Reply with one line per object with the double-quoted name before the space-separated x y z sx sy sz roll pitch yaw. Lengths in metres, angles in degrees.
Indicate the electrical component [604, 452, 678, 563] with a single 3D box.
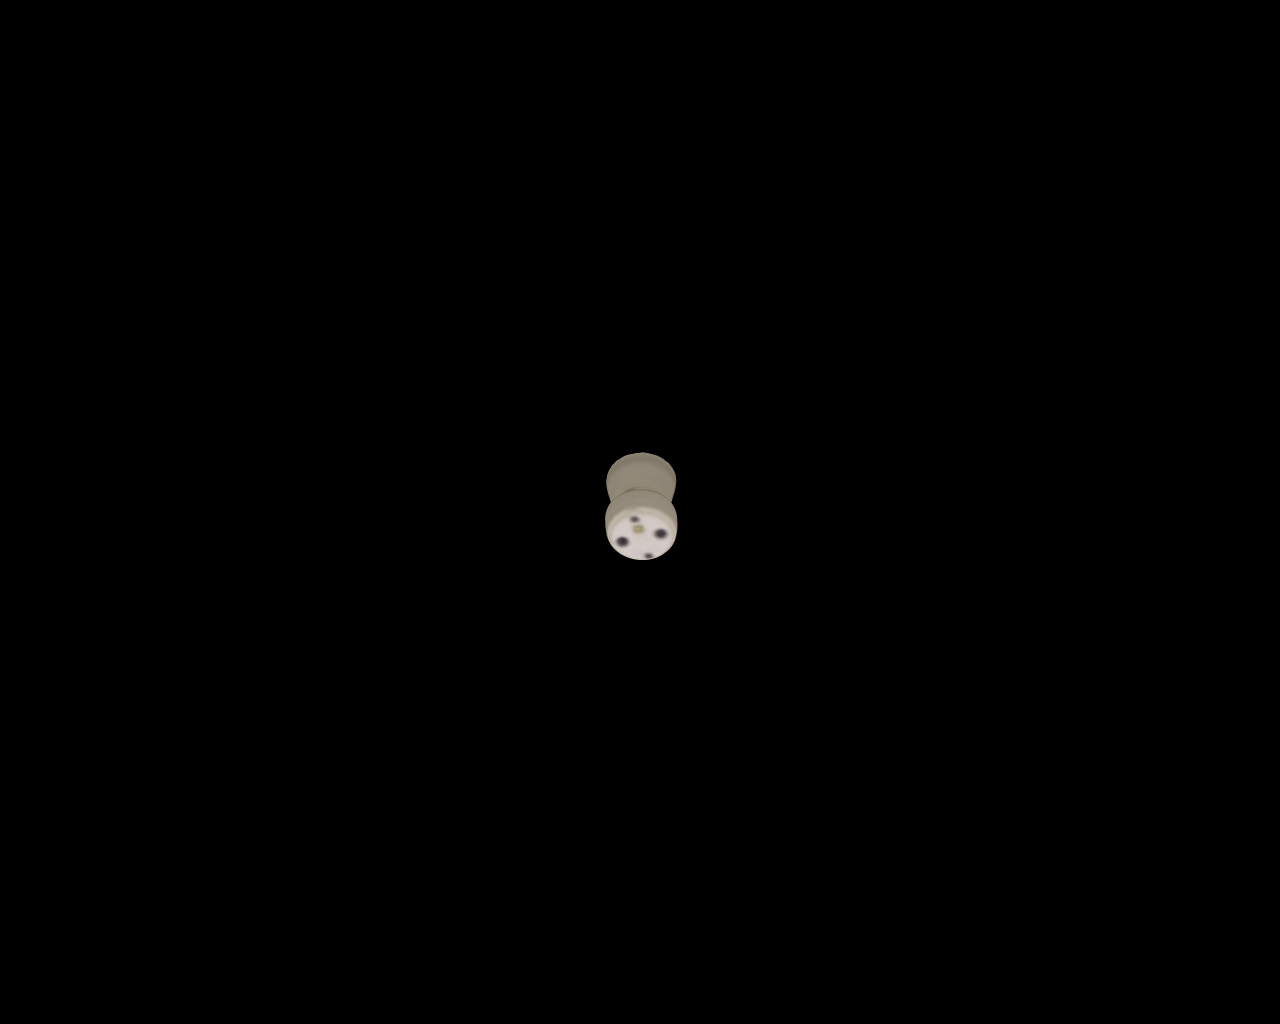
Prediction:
"electrical component" 0.001 -0.003 0.650 0.045 0.044 0.055 0 41 0
